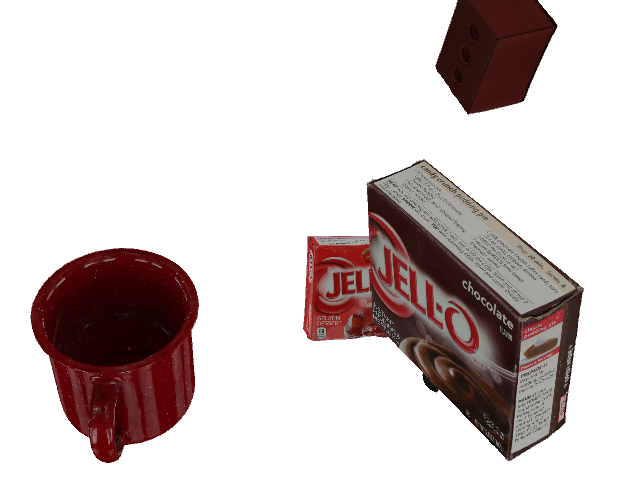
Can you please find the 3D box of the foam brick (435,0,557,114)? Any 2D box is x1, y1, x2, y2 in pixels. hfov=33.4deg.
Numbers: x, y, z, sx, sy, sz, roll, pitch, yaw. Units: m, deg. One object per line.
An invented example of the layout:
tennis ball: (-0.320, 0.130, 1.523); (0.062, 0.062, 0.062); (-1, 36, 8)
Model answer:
foam brick: (0.123, -0.138, 0.762); (0.051, 0.053, 0.078); (-17, -31, -22)

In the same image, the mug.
mug: (-0.116, 0.074, 0.616); (0.093, 0.117, 0.081); (0, -45, -2)

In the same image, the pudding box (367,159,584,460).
pudding box: (0.066, 0.029, 0.486); (0.039, 0.090, 0.114); (-27, 45, -22)

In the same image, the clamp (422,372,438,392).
clamp: (0.139, 0.078, 1.079); (0.120, 0.039, 0.171); (0, 45, -19)

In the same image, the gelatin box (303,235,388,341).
gelatin box: (0.033, 0.035, 0.789); (0.089, 0.073, 0.030); (-1, 15, -13)
